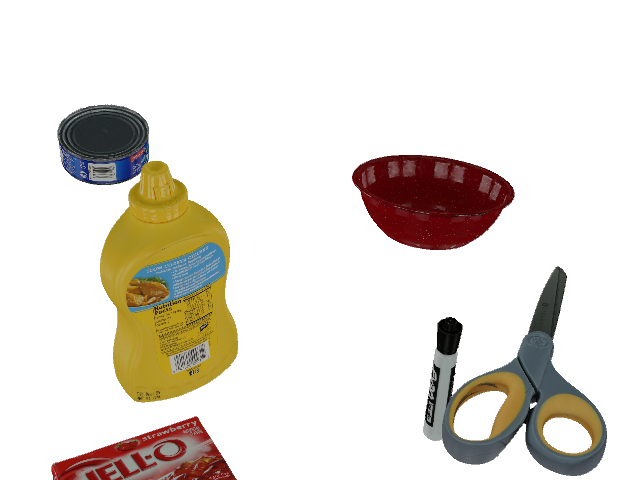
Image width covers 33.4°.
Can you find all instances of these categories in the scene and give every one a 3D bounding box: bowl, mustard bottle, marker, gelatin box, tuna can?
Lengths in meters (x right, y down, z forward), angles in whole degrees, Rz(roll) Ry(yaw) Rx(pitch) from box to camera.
[{"bbox_3d":[0.110,-0.034,1.068,0.162,0.055,0.162,4,24,-2],"label":"bowl"},{"bbox_3d":[-0.112,0.027,0.781,0.096,0.192,0.058,-21,42,-25],"label":"mustard bottle"},{"bbox_3d":[0.094,0.107,0.826,0.020,0.121,0.020,2,37,-1],"label":"marker"},{"bbox_3d":[-0.095,0.138,0.584,0.089,0.030,0.073,-15,28,-20],"label":"gelatin box"},{"bbox_3d":[-0.206,-0.091,1.021,0.086,0.034,0.086,3,43,-3],"label":"tuna can"}]

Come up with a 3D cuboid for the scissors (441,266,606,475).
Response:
[{"bbox_3d":[0.142,0.074,0.628,0.096,0.016,0.201,20,36,29],"label":"scissors"}]
